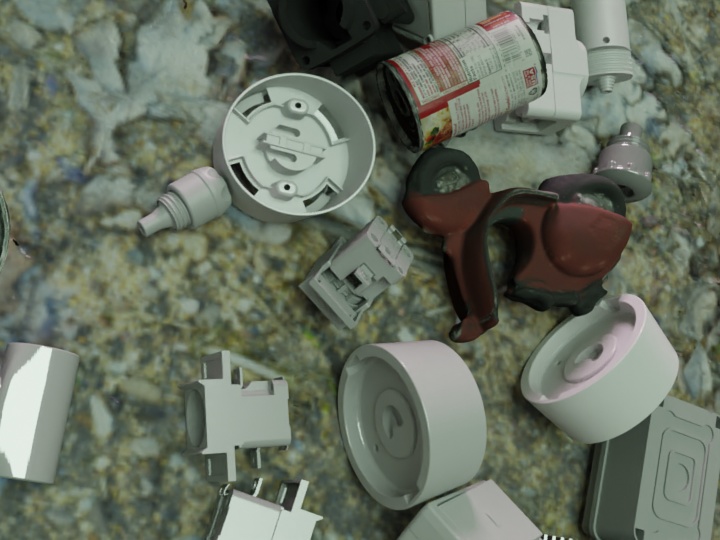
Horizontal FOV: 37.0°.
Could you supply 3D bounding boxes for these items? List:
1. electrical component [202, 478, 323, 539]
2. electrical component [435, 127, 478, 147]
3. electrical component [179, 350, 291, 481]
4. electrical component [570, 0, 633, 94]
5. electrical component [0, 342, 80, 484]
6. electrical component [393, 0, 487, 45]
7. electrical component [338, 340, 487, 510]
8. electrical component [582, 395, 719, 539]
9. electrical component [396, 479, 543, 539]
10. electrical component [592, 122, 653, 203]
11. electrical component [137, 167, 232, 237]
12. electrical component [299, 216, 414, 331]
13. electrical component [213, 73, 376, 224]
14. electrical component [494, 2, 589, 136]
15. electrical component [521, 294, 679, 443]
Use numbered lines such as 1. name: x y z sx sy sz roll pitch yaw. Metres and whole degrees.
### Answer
1. electrical component: -0.065 0.168 0.681 0.064 0.042 0.081 23 71 -15
2. electrical component: 0.074 -0.116 0.803 0.035 0.035 0.061 40 69 -12
3. electrical component: -0.079 0.093 0.689 0.064 0.042 0.081 0 80 -28
4. electrical component: 0.195 -0.182 0.865 0.043 0.043 0.081 1 79 -24
5. electrical component: -0.212 0.081 0.630 0.079 0.044 0.077 14 75 -21
6. electrical component: 0.055 -0.208 0.784 0.061 0.062 0.096 -27 130 -26
7. electrical component: 0.039 0.097 0.708 0.060 0.108 0.108 -8 83 -32
8. electrical component: 0.217 0.153 0.799 0.078 0.057 0.113 21 72 -25
9. electrical component: 0.067 0.181 0.696 0.061 0.061 0.096 46 26 25
10. electrical component: 0.211 -0.088 0.855 0.048 0.048 0.062 25 64 -18
11. electrical component: -0.117 -0.041 0.702 0.061 0.035 0.035 -32 94 -24
12. electrical component: 0.000 0.000 0.723 0.042 0.064 0.081 49 23 -10
13. electrical component: -0.047 -0.080 0.724 0.099 0.064 0.099 5 78 -24
14. electrical component: 0.138 -0.154 0.830 0.056 0.050 0.089 2 79 -24
15. electrical component: 0.177 0.076 0.774 0.060 0.108 0.108 47 65 -16
